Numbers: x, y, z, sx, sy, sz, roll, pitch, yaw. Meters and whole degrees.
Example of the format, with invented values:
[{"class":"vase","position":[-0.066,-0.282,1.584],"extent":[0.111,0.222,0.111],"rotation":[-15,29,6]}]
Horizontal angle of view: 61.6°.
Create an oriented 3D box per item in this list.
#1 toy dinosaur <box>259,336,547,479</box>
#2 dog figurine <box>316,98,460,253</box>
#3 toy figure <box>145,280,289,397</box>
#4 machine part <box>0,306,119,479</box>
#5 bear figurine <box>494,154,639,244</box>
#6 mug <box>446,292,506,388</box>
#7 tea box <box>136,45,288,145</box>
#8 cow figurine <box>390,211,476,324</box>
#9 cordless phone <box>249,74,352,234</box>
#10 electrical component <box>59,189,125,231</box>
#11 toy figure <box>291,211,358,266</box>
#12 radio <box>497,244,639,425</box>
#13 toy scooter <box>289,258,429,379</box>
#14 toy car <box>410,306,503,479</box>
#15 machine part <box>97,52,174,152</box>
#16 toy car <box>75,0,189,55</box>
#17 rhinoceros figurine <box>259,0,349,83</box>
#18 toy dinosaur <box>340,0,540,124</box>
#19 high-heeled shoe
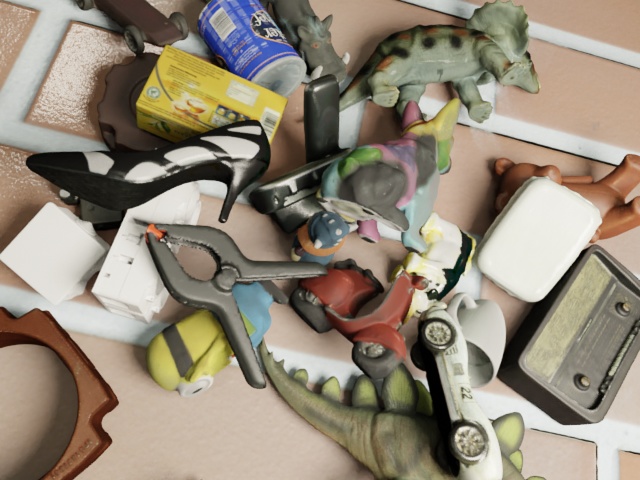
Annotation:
[{"class":"toy dinosaur","position":[0.115,0.254,0.633],"extent":[0.472,0.105,0.198],"rotation":[23,60,4]},{"class":"dog figurine","position":[0.103,-0.106,0.696],"extent":[0.191,0.109,0.219],"rotation":[37,68,-43]},{"class":"toy figure","position":[-0.124,0.110,0.650],"extent":[0.180,0.082,0.089],"rotation":[-43,63,-14]},{"class":"machine part","position":[-0.341,0.189,0.576],"extent":[0.201,0.087,0.201],"rotation":[-39,81,-22]},{"class":"bear figurine","position":[0.363,-0.075,0.787],"extent":[0.196,0.132,0.120],"rotation":[21,56,-9]},{"class":"mug","position":[0.195,0.116,0.697],"extent":[0.107,0.081,0.109],"rotation":[-43,109,-47]},{"class":"tea box","position":[-0.139,-0.164,0.696],"extent":[0.170,0.068,0.098],"rotation":[23,70,-8]},{"class":"cow figurine","position":[0.152,0.051,0.732],"extent":[0.098,0.068,0.167],"rotation":[26,68,-7]},{"class":"cordless phone","position":[-0.024,-0.112,0.691],"extent":[0.147,0.184,0.089],"rotation":[-26,52,-19]},{"class":"electrical component","position":[-0.288,-0.054,0.697],"extent":[0.102,0.045,0.078],"rotation":[-1,69,-11]},{"class":"toy figure","position":[-0.002,0.000,0.672],"extent":[0.058,0.154,0.064],"rotation":[36,69,1]},{"class":"radio","position":[0.356,0.130,0.734],"extent":[0.131,0.073,0.229],"rotation":[40,69,6]},{"class":"toy scooter","position":[0.055,0.075,0.662],"extent":[0.135,0.075,0.184],"rotation":[-45,47,-13]},{"class":"toy car","position":[0.145,0.169,0.590],"extent":[0.056,0.073,0.202],"rotation":[-5,56,-6]},{"class":"machine part","position":[-0.220,-0.181,0.753],"extent":[0.179,0.056,0.179],"rotation":[3,70,-9]},{"class":"toy car","position":[-0.274,-0.327,0.782],"extent":[0.202,0.053,0.089],"rotation":[41,53,22]},{"class":"rhinoceros figurine","position":[-0.021,-0.317,0.808],"extent":[0.073,0.112,0.190],"rotation":[-29,94,-24]},{"class":"toy dinosaur","position":[0.170,-0.273,0.834],"extent":[0.405,0.131,0.192],"rotation":[-4,54,-4]},{"class":"high-heeled shoe","position":[-0.181,-0.103,0.604],"extent":[0.249,0.086,0.145],"rotation":[15,65,-10]}]
